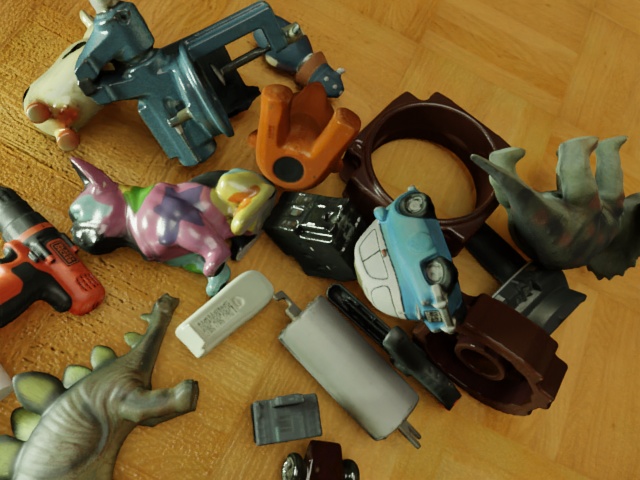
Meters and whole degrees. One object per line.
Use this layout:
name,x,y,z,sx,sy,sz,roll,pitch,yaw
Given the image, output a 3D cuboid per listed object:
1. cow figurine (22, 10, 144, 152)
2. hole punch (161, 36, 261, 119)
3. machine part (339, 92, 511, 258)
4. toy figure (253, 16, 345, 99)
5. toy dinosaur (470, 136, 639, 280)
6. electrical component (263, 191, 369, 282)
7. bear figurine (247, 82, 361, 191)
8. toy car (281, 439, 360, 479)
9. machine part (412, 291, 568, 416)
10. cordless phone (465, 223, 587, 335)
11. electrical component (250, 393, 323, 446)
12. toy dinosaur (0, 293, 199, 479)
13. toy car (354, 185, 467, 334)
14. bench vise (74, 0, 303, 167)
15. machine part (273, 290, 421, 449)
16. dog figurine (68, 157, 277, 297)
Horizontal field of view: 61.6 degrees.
cow figurine,-0.292,-0.215,0.682,0.195,0.085,0.127,-51,46,-6
hole punch,-0.169,-0.202,0.720,0.142,0.092,0.115,-33,106,-21
machine part,0.144,-0.088,0.725,0.201,0.087,0.201,41,68,11
toy figure,-0.026,-0.258,0.772,0.154,0.064,0.058,43,28,-1
toy dinosaur,0.313,-0.027,0.671,0.405,0.131,0.192,-10,91,-34
electrical component,-0.001,-0.002,0.653,0.114,0.134,0.058,52,59,-40
bear figurine,-0.014,-0.152,0.676,0.120,0.131,0.196,21,41,-5
toy car,-0.009,0.326,0.586,0.089,0.053,0.202,15,68,-23
machine part,0.195,0.131,0.630,0.179,0.179,0.056,39,66,2
cordless phone,0.239,0.060,0.722,0.146,0.088,0.184,-37,72,-19
electrical component,-0.036,0.195,0.589,0.075,0.119,0.048,-4,73,-16
toy dinosaur,-0.257,0.256,0.537,0.199,0.105,0.471,16,60,2
toy car,0.090,0.029,0.577,0.103,0.109,0.162,-17,48,11
bench vise,-0.139,-0.206,0.608,0.241,0.129,0.223,-26,117,1
machine part,0.033,0.150,0.641,0.243,0.079,0.079,45,70,6
dog figurine,-0.185,-0.042,0.645,0.219,0.108,0.191,31,70,2
